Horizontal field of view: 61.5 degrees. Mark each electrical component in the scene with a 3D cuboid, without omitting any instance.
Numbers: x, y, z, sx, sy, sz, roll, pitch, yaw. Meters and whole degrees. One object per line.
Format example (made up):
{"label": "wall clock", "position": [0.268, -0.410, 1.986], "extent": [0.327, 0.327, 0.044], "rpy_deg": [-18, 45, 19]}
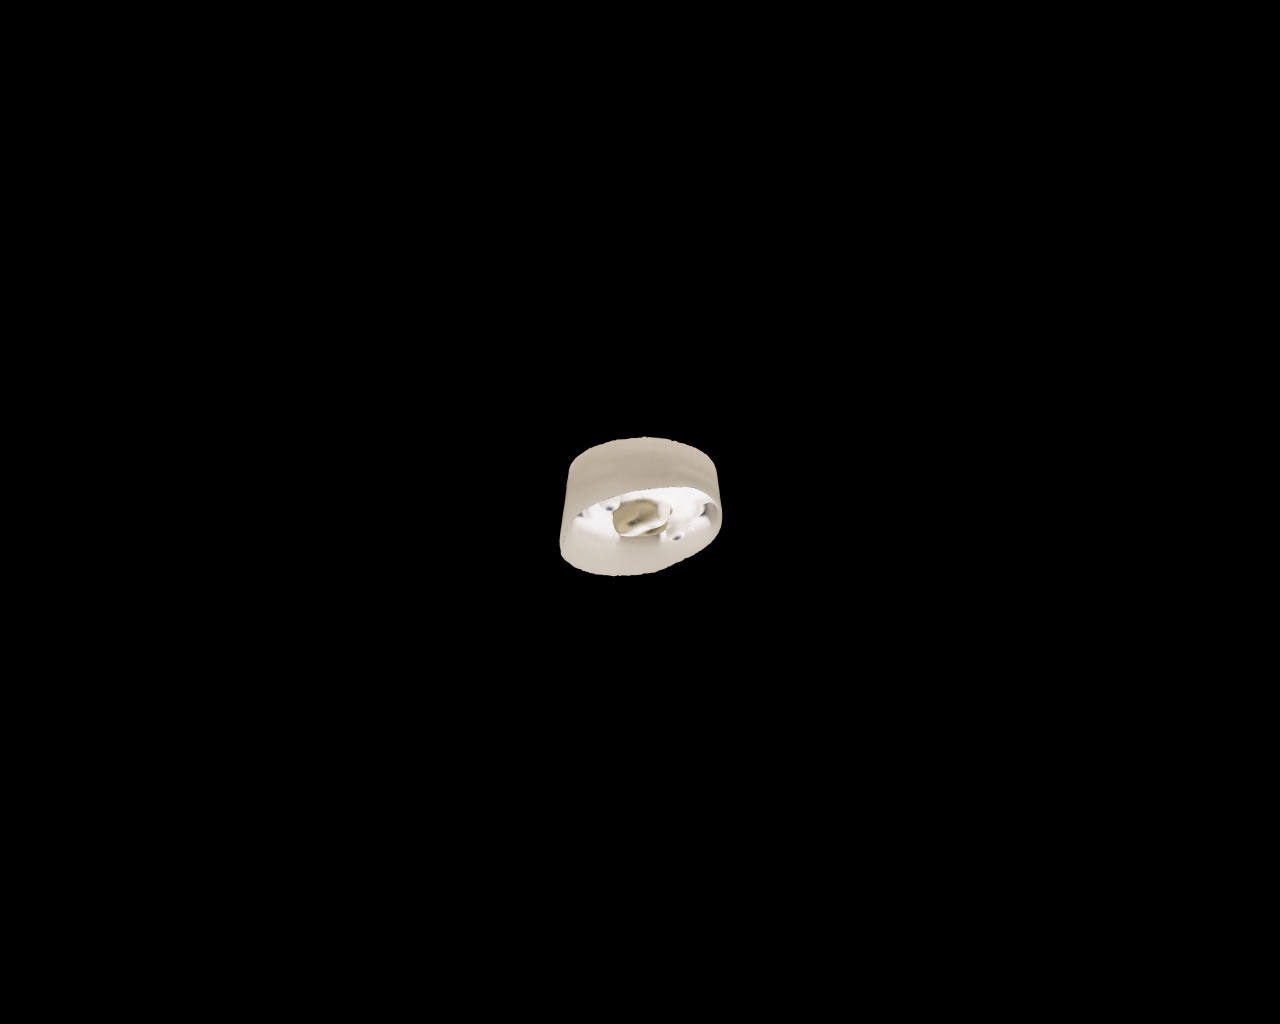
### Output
{"label": "electrical component", "position": [0.001, -0.003, 0.650], "extent": [0.099, 0.064, 0.099], "rpy_deg": [0, -24, 0]}
